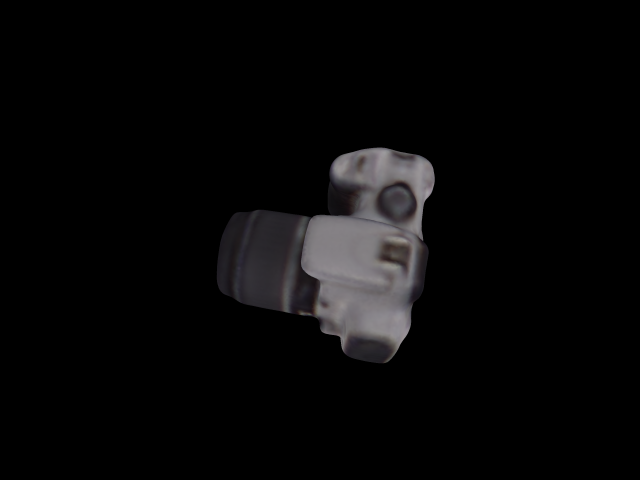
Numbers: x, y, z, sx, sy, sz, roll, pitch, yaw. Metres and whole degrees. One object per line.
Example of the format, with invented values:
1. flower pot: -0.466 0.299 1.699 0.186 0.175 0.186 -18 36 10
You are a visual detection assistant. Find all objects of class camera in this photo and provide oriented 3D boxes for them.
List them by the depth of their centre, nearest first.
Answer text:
1. camera: 0.004 0.001 0.400 0.136 0.101 0.143 10 70 4
